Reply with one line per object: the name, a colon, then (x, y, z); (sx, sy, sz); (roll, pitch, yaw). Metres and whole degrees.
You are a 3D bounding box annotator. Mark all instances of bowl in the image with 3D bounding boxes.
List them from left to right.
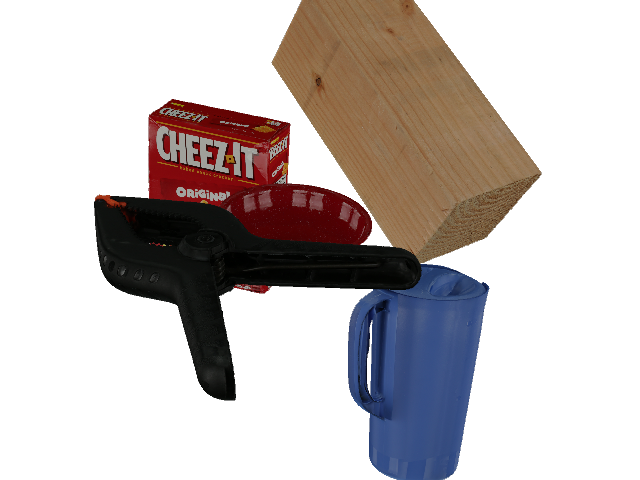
bowl: (-0.029, -0.001, 1.111); (0.162, 0.055, 0.162); (4, 29, -2)

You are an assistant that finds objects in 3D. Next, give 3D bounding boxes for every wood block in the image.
wood block: (0.061, -0.095, 0.820); (0.090, 0.206, 0.091); (-19, -23, -34)

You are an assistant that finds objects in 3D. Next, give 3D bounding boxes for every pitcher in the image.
pitcher: (0.110, 0.157, 1.249); (0.149, 0.243, 0.145); (6, 16, 8)

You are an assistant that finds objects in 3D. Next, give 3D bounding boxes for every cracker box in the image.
cracker box: (-0.129, -0.052, 1.326); (0.164, 0.214, 0.072); (13, 30, 17)

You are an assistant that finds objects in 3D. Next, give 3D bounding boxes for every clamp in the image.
clamp: (-0.056, 0.013, 0.637); (0.164, 0.036, 0.210); (-22, 35, -36)
